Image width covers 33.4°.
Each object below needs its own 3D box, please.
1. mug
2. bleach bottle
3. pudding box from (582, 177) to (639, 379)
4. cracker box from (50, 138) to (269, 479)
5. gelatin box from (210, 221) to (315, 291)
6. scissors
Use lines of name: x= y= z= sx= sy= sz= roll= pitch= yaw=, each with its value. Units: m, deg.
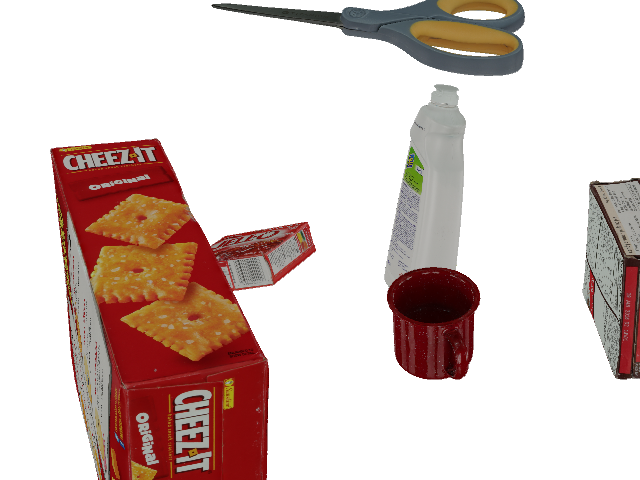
mug: x=0.120 y=0.093 z=1.079 sx=0.093 sy=0.081 sz=0.117 roll=-17 pitch=38 yaw=-15
bleach bottle: x=0.131 y=-0.053 z=1.240 sx=0.068 sy=0.251 sz=0.103 roll=-1 pitch=22 yaw=-21
pudding box: x=0.200 y=0.022 z=0.691 sx=0.039 sy=0.090 sz=0.113 roll=-3 pitch=28 yaw=2
cracker box: x=-0.089 y=0.066 z=0.563 sx=0.072 sy=0.164 sz=0.214 roll=-8 pitch=34 yaw=-17
gelatin box: x=-0.060 y=0.015 z=0.869 sx=0.089 sy=0.030 sz=0.073 roll=-9 pitch=16 yaw=32
scissors: x=0.039 y=-0.144 z=0.672 sx=0.202 sy=0.016 sz=0.096 roll=21 pitch=44 yaw=26
